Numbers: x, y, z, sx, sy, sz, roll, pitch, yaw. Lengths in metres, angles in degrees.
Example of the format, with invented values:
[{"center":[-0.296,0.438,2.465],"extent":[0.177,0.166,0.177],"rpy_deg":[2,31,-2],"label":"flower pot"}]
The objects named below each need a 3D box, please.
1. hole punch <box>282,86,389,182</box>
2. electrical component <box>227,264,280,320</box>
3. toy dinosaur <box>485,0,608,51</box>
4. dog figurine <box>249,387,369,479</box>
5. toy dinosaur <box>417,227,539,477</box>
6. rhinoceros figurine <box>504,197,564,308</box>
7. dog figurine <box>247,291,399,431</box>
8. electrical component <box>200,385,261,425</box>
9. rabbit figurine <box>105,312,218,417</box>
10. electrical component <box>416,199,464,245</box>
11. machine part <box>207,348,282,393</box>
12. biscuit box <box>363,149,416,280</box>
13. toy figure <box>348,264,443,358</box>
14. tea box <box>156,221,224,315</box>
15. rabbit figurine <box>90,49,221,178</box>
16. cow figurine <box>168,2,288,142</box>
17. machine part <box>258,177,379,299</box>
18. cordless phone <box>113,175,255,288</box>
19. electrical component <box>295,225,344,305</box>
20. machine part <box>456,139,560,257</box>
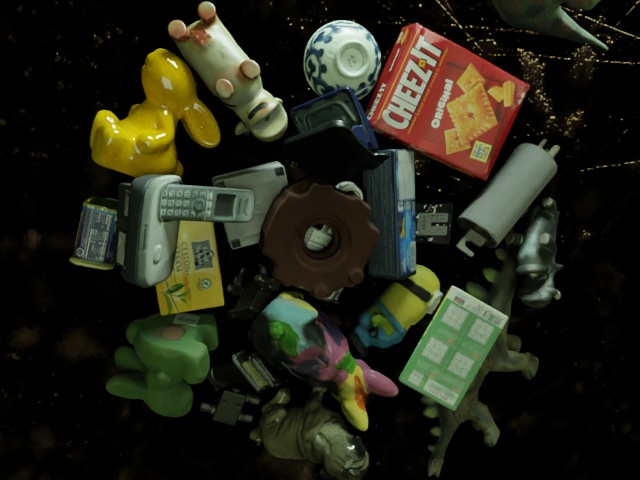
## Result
[{"center":[0.018,-0.151,0.794],"extent":[0.142,0.092,0.115],"rpy_deg":[-17,142,27],"label":"hole punch"},{"center":[-0.107,0.080,0.830],"extent":[0.045,0.102,0.078],"rpy_deg":[42,58,-24],"label":"electrical component"},{"center":[0.295,-0.404,0.797],"extent":[0.192,0.131,0.404],"rpy_deg":[-33,112,9],"label":"toy dinosaur"},{"center":[-0.022,0.326,0.855],"extent":[0.172,0.191,0.121],"rpy_deg":[-30,107,-2],"label":"dog figurine"},{"center":[0.271,0.183,0.933],"extent":[0.198,0.105,0.471],"rpy_deg":[25,86,-12],"label":"toy dinosaur"},{"center":[0.359,0.019,0.894],"extent":[0.112,0.073,0.190],"rpy_deg":[46,49,-42],"label":"rhinoceros figurine"},{"center":[0.010,0.186,0.818],"extent":[0.219,0.191,0.108],"rpy_deg":[39,85,18],"label":"dog figurine"},{"center":[-0.152,0.275,0.902],"extent":[0.094,0.021,0.063],"rpy_deg":[19,98,-15],"label":"electrical component"},{"center":[-0.240,0.206,0.822],"extent":[0.159,0.121,0.170],"rpy_deg":[5,117,-10],"label":"rabbit figurine"},{"center":[0.195,-0.029,0.894],"extent":[0.119,0.048,0.074],"rpy_deg":[3,103,-11],"label":"electrical component"},{"center":[-0.124,0.209,0.844],"extent":[0.084,0.139,0.039],"rpy_deg":[49,46,-17],"label":"machine part"},{"center":[0.111,-0.040,0.846],"extent":[0.059,0.063,0.202],"rpy_deg":[-11,102,-47],"label":"biscuit box"},{"center":[0.124,0.117,0.896],"extent":[0.180,0.082,0.089],"rpy_deg":[-37,108,1],"label":"toy figure"},{"center":[-0.203,0.018,0.807],"extent":[0.098,0.068,0.169],"rpy_deg":[-9,104,-10],"label":"tea box"},{"center":[-0.216,-0.166,0.734],"extent":[0.162,0.122,0.173],"rpy_deg":[19,98,-21],"label":"rabbit figurine"},{"center":[-0.120,-0.218,0.754],"extent":[0.085,0.127,0.195],"rpy_deg":[-40,94,-2],"label":"cow figurine"},{"center":[-0.002,-0.002,0.790],"extent":[0.179,0.056,0.179],"rpy_deg":[-2,105,-9],"label":"machine part"},{"center":[-0.179,-0.014,0.735],"extent":[0.184,0.089,0.146],"rpy_deg":[1,102,-37],"label":"cordless phone"},{"center":[0.005,0.023,0.859],"extent":[0.115,0.058,0.134],"rpy_deg":[25,97,-18],"label":"electrical component"},{"center":[0.306,-0.073,0.879],"extent":[0.079,0.079,0.243],"rpy_deg":[44,82,-18],"label":"machine part"}]
